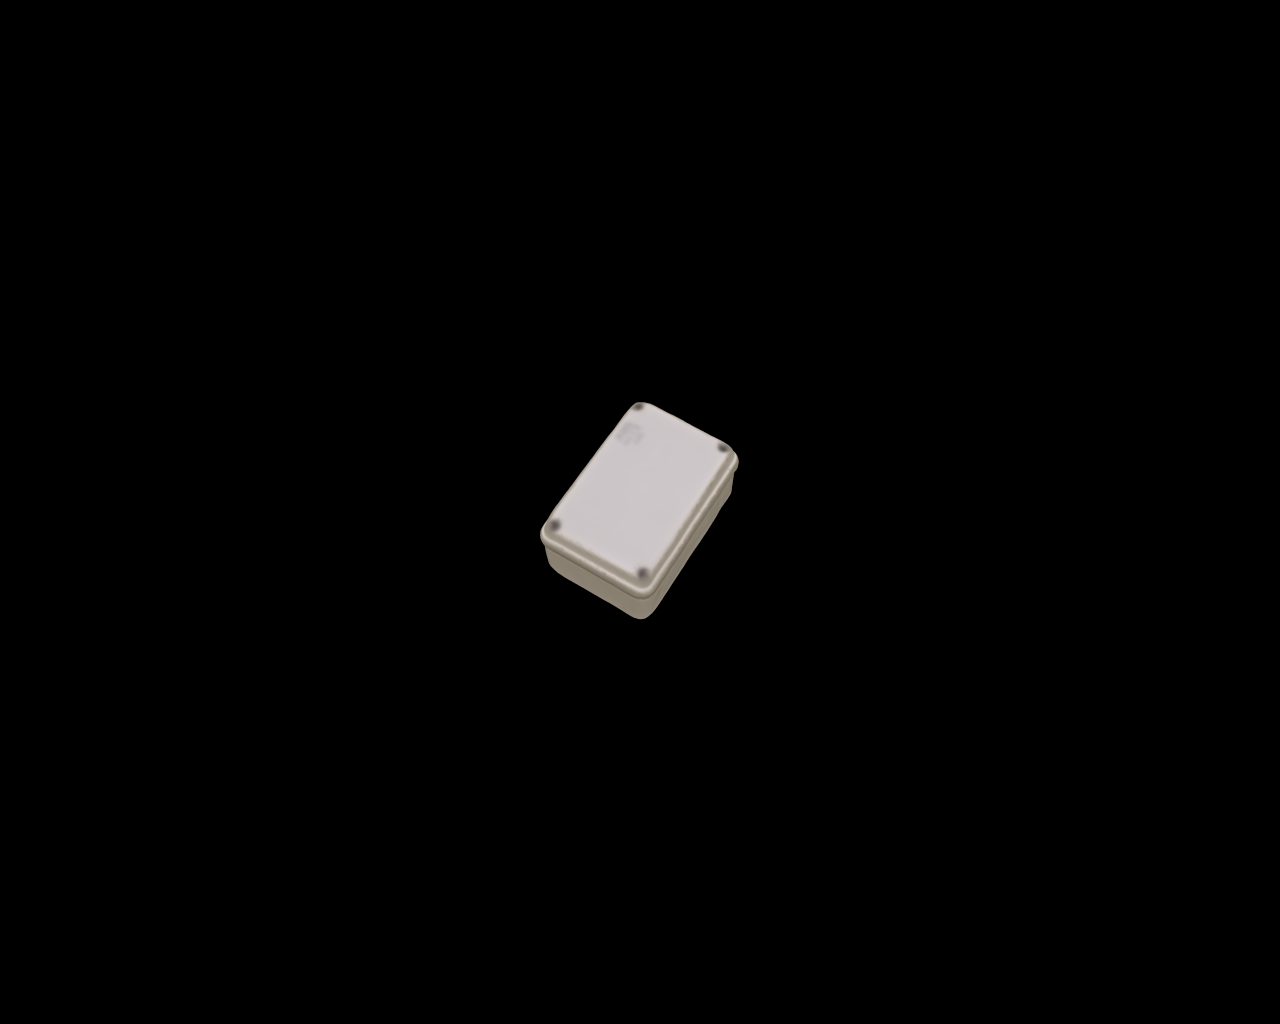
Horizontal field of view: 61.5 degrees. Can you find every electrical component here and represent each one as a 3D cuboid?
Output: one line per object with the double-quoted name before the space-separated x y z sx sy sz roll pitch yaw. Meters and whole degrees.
"electrical component" 0.001 -0.003 0.650 0.078 0.113 0.057 29 -24 14
